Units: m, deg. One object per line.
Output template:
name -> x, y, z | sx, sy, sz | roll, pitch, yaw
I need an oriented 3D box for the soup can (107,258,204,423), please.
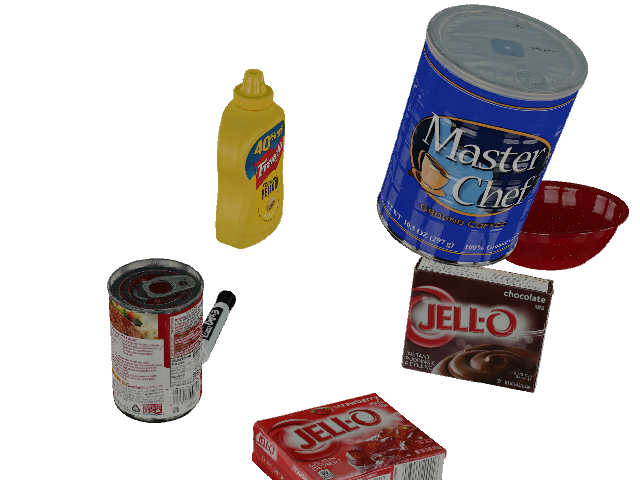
soup can -> -0.119, 0.074, 0.780 | 0.068, 0.102, 0.068 | 3, 31, -2

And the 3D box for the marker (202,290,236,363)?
marker -> -0.101, 0.079, 1.009 | 0.020, 0.020, 0.121 | 0, 23, 9

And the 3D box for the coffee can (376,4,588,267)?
coffee can -> 0.102, -0.068, 0.701 | 0.102, 0.140, 0.103 | 9, 39, -7

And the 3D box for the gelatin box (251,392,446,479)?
gelatin box -> 0.016, 0.123, 0.616 | 0.089, 0.030, 0.073 | -7, 24, -31

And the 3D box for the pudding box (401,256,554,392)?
pudding box -> 0.128, 0.068, 0.873 | 0.113, 0.090, 0.039 | 9, 23, 10

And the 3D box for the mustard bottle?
mustard bottle -> -0.073, -0.092, 1.129 | 0.058, 0.192, 0.096 | 21, 39, 23

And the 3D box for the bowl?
bowl -> 0.231, -0.012, 1.096 | 0.162, 0.055, 0.162 | -1, 22, 0
